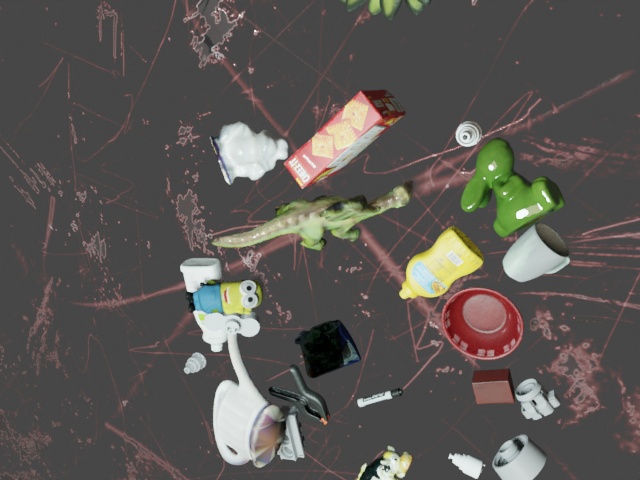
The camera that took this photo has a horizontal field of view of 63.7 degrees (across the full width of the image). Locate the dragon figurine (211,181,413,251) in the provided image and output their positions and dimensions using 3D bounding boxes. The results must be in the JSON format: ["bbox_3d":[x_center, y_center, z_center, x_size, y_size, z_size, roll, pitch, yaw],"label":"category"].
[{"bbox_3d":[0.003,-0.051,1.013,0.240,0.412,0.123,-32,75,67],"label":"dragon figurine"}]

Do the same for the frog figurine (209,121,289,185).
[{"bbox_3d":[-0.154,-0.205,1.161,0.160,0.122,0.137,-20,90,-8],"label":"frog figurine"}]

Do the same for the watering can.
[{"bbox_3d":[-0.188,0.414,1.301,0.225,0.104,0.346,13,99,39],"label":"watering can"}]
